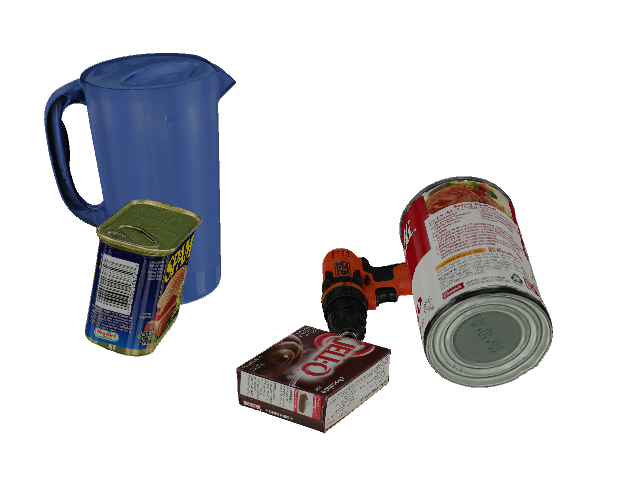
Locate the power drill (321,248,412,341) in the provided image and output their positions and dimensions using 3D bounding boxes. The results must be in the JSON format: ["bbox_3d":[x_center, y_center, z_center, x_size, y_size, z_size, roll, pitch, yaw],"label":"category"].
[{"bbox_3d":[0.094,0.061,1.222,0.187,0.057,0.184,-1,28,-2],"label":"power drill"}]

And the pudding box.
[{"bbox_3d":[-0.004,0.116,0.913,0.090,0.039,0.113,12,24,29],"label":"pudding box"}]

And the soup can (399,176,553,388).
[{"bbox_3d":[0.082,0.021,0.577,0.068,0.068,0.102,0,37,-4],"label":"soup can"}]

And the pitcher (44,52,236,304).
[{"bbox_3d":[-0.172,-0.060,1.075,0.149,0.243,0.144,11,27,26],"label":"pitcher"}]

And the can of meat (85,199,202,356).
[{"bbox_3d":[-0.130,0.026,0.775,0.057,0.084,0.102,15,18,4],"label":"can of meat"}]
